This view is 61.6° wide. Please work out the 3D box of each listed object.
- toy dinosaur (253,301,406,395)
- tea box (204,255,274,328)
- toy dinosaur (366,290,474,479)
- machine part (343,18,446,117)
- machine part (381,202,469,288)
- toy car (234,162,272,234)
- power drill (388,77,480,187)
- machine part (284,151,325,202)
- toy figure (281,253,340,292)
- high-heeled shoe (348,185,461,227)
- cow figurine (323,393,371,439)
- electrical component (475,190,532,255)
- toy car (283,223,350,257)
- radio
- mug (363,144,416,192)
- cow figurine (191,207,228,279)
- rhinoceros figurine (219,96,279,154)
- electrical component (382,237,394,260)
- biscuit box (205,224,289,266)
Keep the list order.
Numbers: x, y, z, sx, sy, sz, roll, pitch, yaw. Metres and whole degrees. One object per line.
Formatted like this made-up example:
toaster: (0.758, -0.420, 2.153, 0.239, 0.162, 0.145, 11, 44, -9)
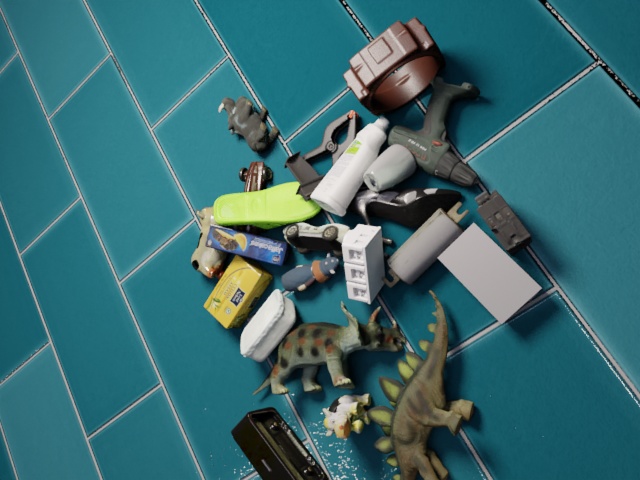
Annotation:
toy dinosaur: (-0.013, 0.256, 1.253, 0.405, 0.131, 0.192, -14, 66, 28)
tea box: (-0.210, 0.132, 1.383, 0.098, 0.068, 0.169, 37, 99, 25)
toy dinosaur: (0.213, 0.350, 1.137, 0.199, 0.105, 0.471, 20, 88, 30)
machine part: (0.168, -0.372, 1.186, 0.201, 0.201, 0.087, -35, 75, 18)
machine part: (0.232, 0.015, 1.179, 0.243, 0.079, 0.079, -47, 67, 13)
toy car: (-0.177, -0.108, 1.406, 0.089, 0.053, 0.202, 3, 86, 29)
power drill: (0.280, -0.244, 1.193, 0.232, 0.086, 0.207, 26, 103, 29)
machine part: (-0.039, -0.155, 1.308, 0.084, 0.039, 0.139, -26, 62, -13)
toy figure: (-0.019, 0.080, 1.304, 0.155, 0.058, 0.064, -21, 82, 17)
high-heeled shoe: (0.187, -0.099, 1.238, 0.249, 0.086, 0.145, -14, 41, 3)
cow figurine: (0.047, 0.383, 1.175, 0.098, 0.167, 0.068, -3, 88, 24)
electrical component: (0.371, -0.038, 1.097, 0.058, 0.115, 0.134, -36, 70, 13)
toy car: (-0.003, -0.004, 1.280, 0.202, 0.073, 0.056, 4, 52, 39)
radio: (-0.091, 0.501, 1.247, 0.073, 0.131, 0.230, -48, 67, 13)
mug: (0.144, -0.153, 1.208, 0.080, 0.107, 0.109, 58, 152, -8)
cow figurine: (-0.286, -0.005, 1.431, 0.127, 0.085, 0.194, 22, 95, 20)
rhinoceros figurine: (-0.194, -0.314, 1.431, 0.112, 0.073, 0.190, -47, 69, 25)
electrical component: (0.123, 0.012, 1.262, 0.094, 0.021, 0.063, 16, 91, 27)
biscuit box: (-0.180, 0.012, 1.345, 0.203, 0.063, 0.059, 14, 91, 2)
